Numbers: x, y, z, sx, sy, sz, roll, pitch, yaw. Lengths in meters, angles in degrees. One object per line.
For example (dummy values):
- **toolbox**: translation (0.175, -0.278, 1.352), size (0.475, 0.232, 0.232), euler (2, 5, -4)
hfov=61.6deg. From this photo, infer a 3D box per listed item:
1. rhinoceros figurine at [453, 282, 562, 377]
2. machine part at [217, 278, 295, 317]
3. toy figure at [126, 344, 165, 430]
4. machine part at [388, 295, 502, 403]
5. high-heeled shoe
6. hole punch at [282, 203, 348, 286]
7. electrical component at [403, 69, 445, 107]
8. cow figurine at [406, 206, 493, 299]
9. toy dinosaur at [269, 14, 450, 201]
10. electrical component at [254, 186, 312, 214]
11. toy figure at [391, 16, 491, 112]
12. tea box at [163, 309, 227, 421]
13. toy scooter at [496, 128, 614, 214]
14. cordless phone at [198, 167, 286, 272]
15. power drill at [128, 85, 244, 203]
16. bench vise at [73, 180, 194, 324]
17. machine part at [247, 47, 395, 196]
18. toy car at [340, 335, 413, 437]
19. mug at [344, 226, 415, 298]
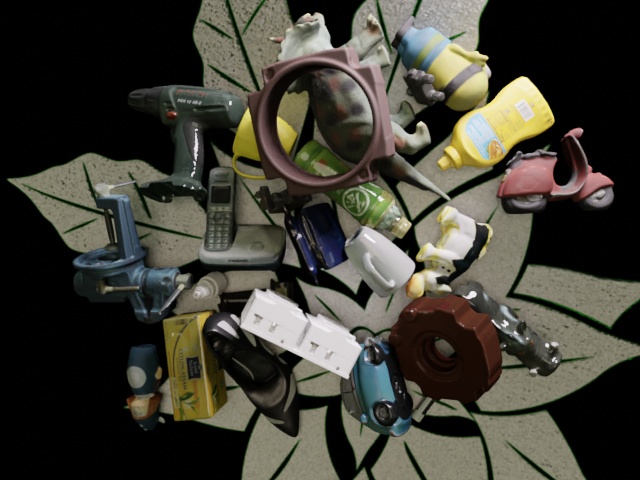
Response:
- **rhinoceros figurine**: translation (0.295, 0.138, 0.857), size (0.190, 0.112, 0.073), euler (39, 91, 14)
- **machine part**: translation (-0.110, 0.109, 0.939), size (0.139, 0.039, 0.084), euler (-6, 97, 4)
- **toy figure**: translation (-0.311, 0.263, 0.950), size (0.064, 0.058, 0.154), euler (-1, 90, 45)
- **machine part**: translation (0.195, 0.172, 0.842), size (0.180, 0.056, 0.179), euler (16, 118, 33)
- **high-heeled shoe**: translation (-0.107, 0.226, 0.881), size (0.086, 0.145, 0.248), euler (-33, 84, 5)
- **hole punch**: translation (-0.002, -0.003, 0.893), size (0.092, 0.116, 0.142), euler (-21, 90, -2)
- **electrical component**: translation (0.164, -0.250, 0.878), size (0.021, 0.094, 0.063), euler (-43, 121, -3)
- **cow figurine**: translation (0.212, 0.035, 0.892), size (0.098, 0.068, 0.167), euler (27, 93, 0)
- **toy dinosaur**: translation (0.053, -0.214, 0.888), size (0.192, 0.131, 0.404), euler (-24, 89, 12)
- **electrical component**: translation (-0.062, -0.073, 0.905), size (0.078, 0.102, 0.045), euler (-28, 77, 45)
- **toy figure**: translation (0.197, -0.287, 0.891), size (0.180, 0.082, 0.089), euler (37, 92, 3)
- **tea box**: translation (-0.211, 0.209, 0.918), size (0.068, 0.098, 0.169), euler (-9, 89, 7)
- **toy scooter**: translation (0.378, -0.111, 0.871), size (0.184, 0.075, 0.135), euler (-3, 89, 3)
- **cordless phone**: translation (-0.130, -0.036, 0.924), size (0.147, 0.088, 0.184), euler (-1, 83, 6)
- **power drill**: translation (-0.247, -0.168, 0.920), size (0.232, 0.086, 0.207), euler (1, 69, 18)
- **bench vise**: translation (-0.329, 0.023, 0.913), size (0.224, 0.129, 0.240), euler (2, 108, 25)
- **machine part**: translation (0.003, -0.174, 0.809), size (0.202, 0.087, 0.200), euler (-8, 102, 15)
- **toy car**: translation (0.084, 0.244, 0.884), size (0.103, 0.109, 0.161), euler (-21, 78, 23)
- **mug**: translation (0.088, 0.036, 0.873), size (0.107, 0.109, 0.081), euler (44, 117, -7)
